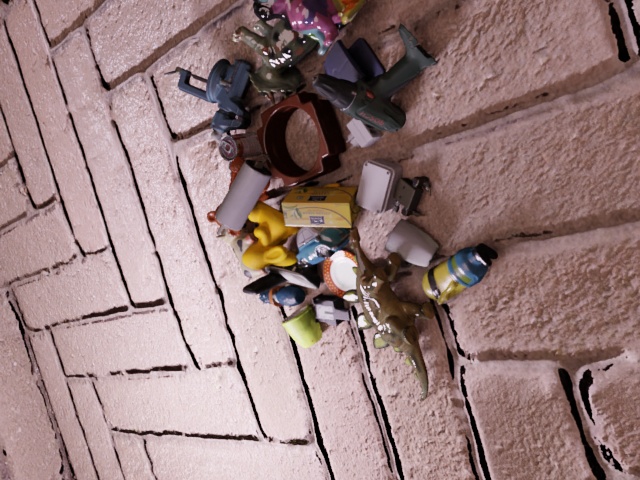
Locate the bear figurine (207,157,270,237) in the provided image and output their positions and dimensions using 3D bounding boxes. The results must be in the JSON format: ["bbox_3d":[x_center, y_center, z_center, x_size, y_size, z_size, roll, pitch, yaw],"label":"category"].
[{"bbox_3d":[-0.222,-0.109,1.436,0.120,0.132,0.196,38,90,3],"label":"bear figurine"}]

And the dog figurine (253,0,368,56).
[{"bbox_3d":[-0.033,-0.509,1.124,0.219,0.108,0.191,39,93,-13],"label":"dog figurine"}]

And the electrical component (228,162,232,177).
[{"bbox_3d":[-0.226,-0.199,1.505,0.063,0.021,0.094,42,140,12],"label":"electrical component"}]

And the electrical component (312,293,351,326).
[{"bbox_3d":[0.039,0.183,1.408,0.119,0.048,0.074,-4,102,37],"label":"electrical component"}]

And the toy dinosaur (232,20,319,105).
[{"bbox_3d":[-0.057,-0.485,1.248,0.192,0.131,0.405,46,120,-4],"label":"toy dinosaur"}]

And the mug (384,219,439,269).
[{"bbox_3d":[0.206,0.022,1.216,0.107,0.081,0.109,30,119,19],"label":"mug"}]

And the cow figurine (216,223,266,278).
[{"bbox_3d":[-0.216,0.018,1.535,0.127,0.085,0.195,-24,89,33],"label":"cow figurine"}]

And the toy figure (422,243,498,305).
[{"bbox_3d":[0.297,0.069,1.160,0.180,0.082,0.089,-53,51,43],"label":"toy figure"}]

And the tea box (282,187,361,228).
[{"bbox_3d":[0.004,-0.081,1.292,0.170,0.098,0.068,2,118,16],"label":"tea box"}]

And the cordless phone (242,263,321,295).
[{"bbox_3d":[-0.100,0.106,1.402,0.147,0.184,0.088,12,114,35],"label":"cordless phone"}]

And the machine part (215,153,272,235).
[{"bbox_3d":[-0.192,-0.111,1.344,0.079,0.079,0.243,39,108,22],"label":"machine part"}]

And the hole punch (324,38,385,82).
[{"bbox_3d":[0.064,-0.376,1.201,0.116,0.092,0.142,-40,82,41],"label":"hole punch"}]

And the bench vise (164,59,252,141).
[{"bbox_3d":[-0.286,-0.387,1.428,0.241,0.129,0.223,24,110,10],"label":"bench vise"}]

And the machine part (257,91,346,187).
[{"bbox_3d":[-0.046,-0.245,1.323,0.202,0.087,0.201,-19,92,38],"label":"machine part"}]

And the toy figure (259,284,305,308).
[{"bbox_3d":[-0.109,0.160,1.508,0.155,0.064,0.057,-7,137,43],"label":"toy figure"}]

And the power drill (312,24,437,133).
[{"bbox_3d":[0.124,-0.333,1.103,0.207,0.232,0.086,-49,36,16],"label":"power drill"}]

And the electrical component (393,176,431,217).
[{"bbox_3d":[0.207,-0.097,1.204,0.078,0.045,0.102,44,127,52],"label":"electrical component"}]

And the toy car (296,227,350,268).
[{"bbox_3d":[-0.003,-0.004,1.341,0.162,0.109,0.103,-27,97,45],"label":"toy car"}]

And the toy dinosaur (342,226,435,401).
[{"bbox_3d":[0.169,0.183,1.254,0.198,0.105,0.471,-20,97,61],"label":"toy dinosaur"}]

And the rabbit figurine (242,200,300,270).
[{"bbox_3d":[-0.128,0.008,1.402,0.163,0.121,0.173,35,90,25],"label":"rabbit figurine"}]
